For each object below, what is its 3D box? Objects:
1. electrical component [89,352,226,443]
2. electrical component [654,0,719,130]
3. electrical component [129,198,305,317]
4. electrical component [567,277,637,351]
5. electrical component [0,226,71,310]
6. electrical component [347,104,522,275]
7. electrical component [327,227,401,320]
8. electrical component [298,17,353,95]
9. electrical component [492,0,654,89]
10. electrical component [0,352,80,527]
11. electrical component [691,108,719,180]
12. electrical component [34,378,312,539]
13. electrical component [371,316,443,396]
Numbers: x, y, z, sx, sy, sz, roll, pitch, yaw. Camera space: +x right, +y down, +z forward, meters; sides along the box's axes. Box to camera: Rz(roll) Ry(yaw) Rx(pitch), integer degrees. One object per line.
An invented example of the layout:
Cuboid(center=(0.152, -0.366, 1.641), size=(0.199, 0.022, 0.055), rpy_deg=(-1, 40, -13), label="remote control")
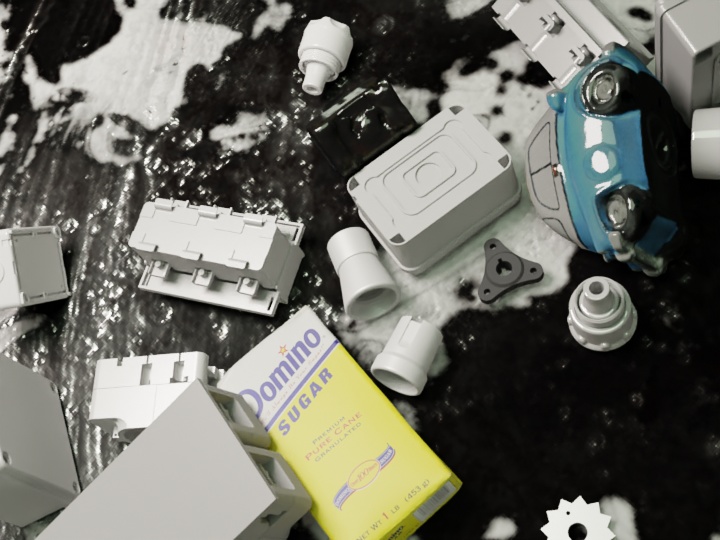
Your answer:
Cuboid(center=(-0.152, 0.099, 0.812), size=(0.089, 0.050, 0.055), rpy_deg=(-6, 63, 15), label="electrical component")
Cuboid(center=(0.273, -0.169, 0.778), size=(0.109, 0.108, 0.056), rpy_deg=(-28, 63, 3), label="electrical component")
Cuboid(center=(-0.115, -0.016, 0.850), size=(0.121, 0.063, 0.078), rpy_deg=(10, 69, 22), label="electrical component")
Cuboid(center=(0.166, 0.025, 0.743), size=(0.048, 0.062, 0.048), rpy_deg=(-7, 63, 14), label="electrical component")
Cuboid(center=(-0.284, -0.001, 0.882), size=(0.061, 0.096, 0.061), rpy_deg=(-9, 92, 13), label="electrical component")
Cuboid(center=(0.058, -0.060, 0.821), size=(0.113, 0.057, 0.078), rpy_deg=(-36, 60, -2), label="electrical component")
Cuboid(center=(0.000, 0.000, 0.820), size=(0.044, 0.044, 0.065), rpy_deg=(-26, 55, 4), label="electrical component")
Cuboid(center=(-0.032, -0.179, 0.916), size=(0.043, 0.043, 0.062), rpy_deg=(8, 69, 21), label="electrical component")
Cuboid(center=(0.162, -0.186, 0.843), size=(0.063, 0.079, 0.121), rpy_deg=(-48, 57, 24), label="electrical component")
Cuboid(center=(-0.269, 0.124, 0.804), size=(0.056, 0.108, 0.108), rpy_deg=(-26, 60, 7), label="electrical component")
Cuboid(center=(0.265, -0.091, 0.774), size=(0.047, 0.055, 0.055), rpy_deg=(1, 65, 22), label="electrical component")
Cuboid(center=(-0.133, 0.180, 0.740), size=(0.186, 0.060, 0.105), rpy_deg=(-45, 60, 9), label="electrical component")
Cuboid(center=(0.035, 0.062, 0.780), size=(0.040, 0.040, 0.046), rpy_deg=(18, 65, 24), label="electrical component")
